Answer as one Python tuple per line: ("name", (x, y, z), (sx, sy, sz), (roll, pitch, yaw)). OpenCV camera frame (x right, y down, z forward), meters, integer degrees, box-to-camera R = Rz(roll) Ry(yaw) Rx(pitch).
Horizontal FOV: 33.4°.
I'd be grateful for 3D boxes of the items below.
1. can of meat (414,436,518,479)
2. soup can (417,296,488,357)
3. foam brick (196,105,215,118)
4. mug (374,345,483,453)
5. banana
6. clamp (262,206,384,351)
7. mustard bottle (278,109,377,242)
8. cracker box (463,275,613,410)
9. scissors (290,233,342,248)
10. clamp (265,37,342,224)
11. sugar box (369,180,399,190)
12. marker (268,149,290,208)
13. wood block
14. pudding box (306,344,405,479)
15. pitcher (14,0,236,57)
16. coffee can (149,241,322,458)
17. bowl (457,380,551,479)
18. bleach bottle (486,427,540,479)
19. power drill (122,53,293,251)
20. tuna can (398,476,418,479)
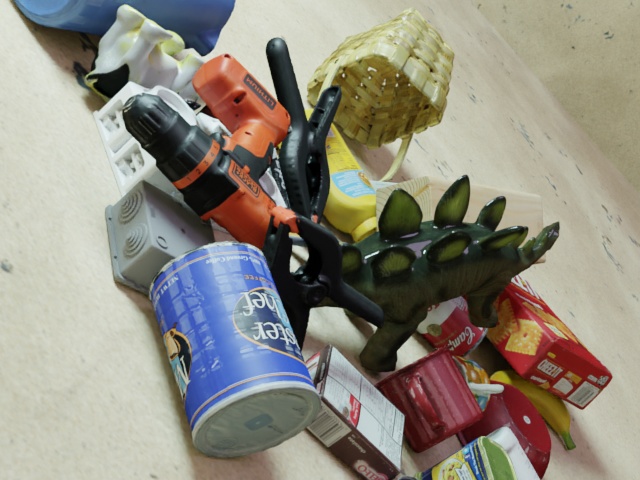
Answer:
("can of meat", (0.146, 0.251, 1.028), (0.057, 0.084, 0.102), (36, 27, -33))
("soup can", (0.143, 0.088, 1.282), (0.102, 0.069, 0.068), (45, 24, -13))
("foam brick", (-0.094, -0.123, 1.178), (0.078, 0.051, 0.053), (6, 48, -59))
("mug", (0.111, 0.163, 1.080), (0.081, 0.093, 0.117), (62, 5, 12))
("banana", (0.276, 0.206, 1.389), (0.197, 0.037, 0.069), (35, 26, -34))
("clamp", (0.000, 0.041, 0.953), (0.120, 0.171, 0.039), (-27, 36, -28))
("mustard bottle", (0.021, -0.069, 1.300), (0.192, 0.058, 0.096), (57, 29, 13))
("cracker box", (0.272, 0.113, 1.420), (0.164, 0.072, 0.214), (29, 18, -42))
("scissors", (-0.008, 0.001, 1.184), (0.096, 0.016, 0.202), (11, 2, -2))
("clamp", (-0.022, -0.114, 1.201), (0.164, 0.036, 0.210), (37, 52, -56))
("sugar box", (0.129, -0.036, 1.407), (0.176, 0.093, 0.048), (24, 78, -51))
("marker", (-0.050, -0.070, 1.153), (0.020, 0.020, 0.121), (-48, 127, -66))
("wood block", (0.173, -0.016, 1.296), (0.205, 0.091, 0.090), (6, 77, -40))
("pudding box", (0.030, 0.165, 1.001), (0.113, 0.039, 0.090), (47, 23, -15))
("pitcher", (-0.208, -0.279, 1.108), (0.149, 0.145, 0.242), (24, 17, 23))
("coffee can", (-0.070, 0.087, 0.850), (0.102, 0.103, 0.140), (23, 36, -48))
("bowl", (0.220, 0.221, 1.244), (0.162, 0.055, 0.162), (40, 26, -24))
("bleach bottle", (0.239, 0.320, 1.116), (0.251, 0.068, 0.102), (57, 9, 8))
("power drill", (-0.094, -0.095, 0.973), (0.184, 0.057, 0.187), (47, 28, -24))
("tuna can", (0.084, 0.260, 0.966), (0.086, 0.034, 0.086), (41, 25, -24))
